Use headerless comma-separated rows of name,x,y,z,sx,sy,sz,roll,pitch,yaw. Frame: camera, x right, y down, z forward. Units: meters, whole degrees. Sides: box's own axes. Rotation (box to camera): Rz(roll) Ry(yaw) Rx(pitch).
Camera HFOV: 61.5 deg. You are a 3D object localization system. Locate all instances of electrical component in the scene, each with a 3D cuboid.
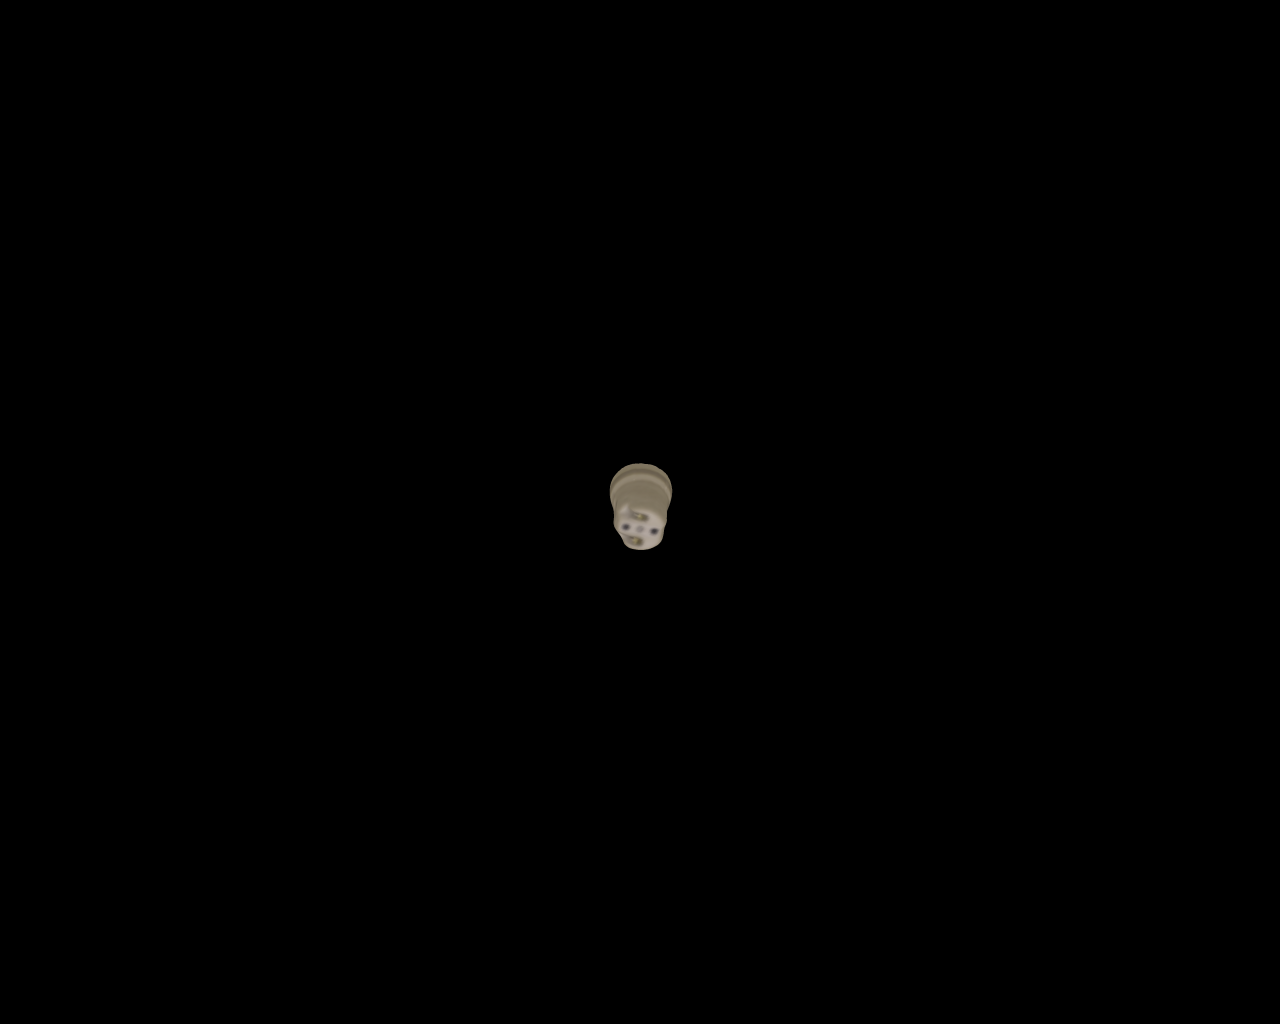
electrical component,0.001,-0.003,0.650,0.040,0.040,0.046,0,36,0
